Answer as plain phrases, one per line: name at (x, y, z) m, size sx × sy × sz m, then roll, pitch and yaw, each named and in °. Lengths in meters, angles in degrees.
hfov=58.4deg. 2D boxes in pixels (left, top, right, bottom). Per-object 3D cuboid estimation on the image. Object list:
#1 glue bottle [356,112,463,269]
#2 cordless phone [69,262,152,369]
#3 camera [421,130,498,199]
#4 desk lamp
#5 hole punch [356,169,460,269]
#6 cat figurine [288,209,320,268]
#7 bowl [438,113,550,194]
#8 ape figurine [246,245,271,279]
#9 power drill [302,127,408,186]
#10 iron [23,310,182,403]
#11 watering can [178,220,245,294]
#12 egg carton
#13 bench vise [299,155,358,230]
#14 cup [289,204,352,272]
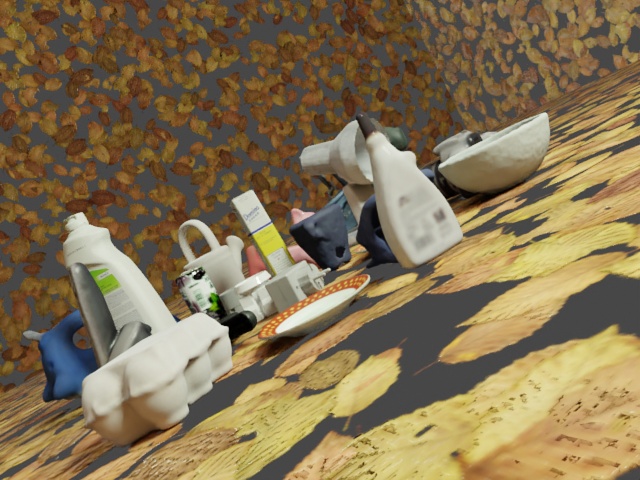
glue bottle at (0.084, -0.059, 0.613) m, size 0.078 × 0.173 × 0.037 m, roll -29°, pitch 4°, yaw -17°
cordless phone at (-0.262, 0.110, 0.697) m, size 0.094 × 0.185 × 0.147 m, roll -30°, pitch 5°, yaw -31°
camera at (0.237, -0.127, 0.994) m, size 0.136 × 0.101 × 0.143 m, roll -24°, pitch 6°, yaw 46°
desk lamp at (0.060, -0.107, 1.106) m, size 0.202 × 0.213 × 0.118 m, roll -24°, pitch 6°, yaw 44°
hole punch at (0.095, -0.026, 0.704) m, size 0.109 × 0.091 × 0.101 m, roll -29°, pitch 4°, yaw -17°
cat figurine at (-0.034, 0.001, 1.054) m, size 0.128 × 0.118 × 0.067 m, roll -28°, pitch 4°, yaw -4°
bowl at (0.260, -0.112, 0.825) m, size 0.167 × 0.075 × 0.167 m, roll -28°, pitch 4°, yaw 2°
ape figurine at (-0.115, 0.051, 1.144) m, size 0.076 × 0.092 × 0.077 m, roll -29°, pitch 4°, yaw -21°
power drill at (0.099, -0.134, 1.239) m, size 0.229 × 0.208 × 0.076 m, roll -27°, pitch 4°, yaw 16°
iron at (-0.342, 0.158, 0.946) m, size 0.259 × 0.141 × 0.118 m, roll -31°, pitch 5°, yaw -40°
watering can at (-0.219, 0.048, 1.158) m, size 0.100 × 0.194 × 0.173 m, roll -26°, pitch 4°, yaw 18°
egg carton at (-0.149, 0.127, 0.542) m, size 0.107 × 0.069 × 0.150 m, roll -27°, pitch 4°, yaw 17°
bench vise at (0.058, -0.127, 1.346) m, size 0.208 × 0.220 × 0.121 m, roll -29°, pitch 4°, yaw -16°
cup at (0.008, 0.003, 0.901) m, size 0.091 × 0.095 × 0.118 m, roll -27°, pitch 4°, yaw 10°
